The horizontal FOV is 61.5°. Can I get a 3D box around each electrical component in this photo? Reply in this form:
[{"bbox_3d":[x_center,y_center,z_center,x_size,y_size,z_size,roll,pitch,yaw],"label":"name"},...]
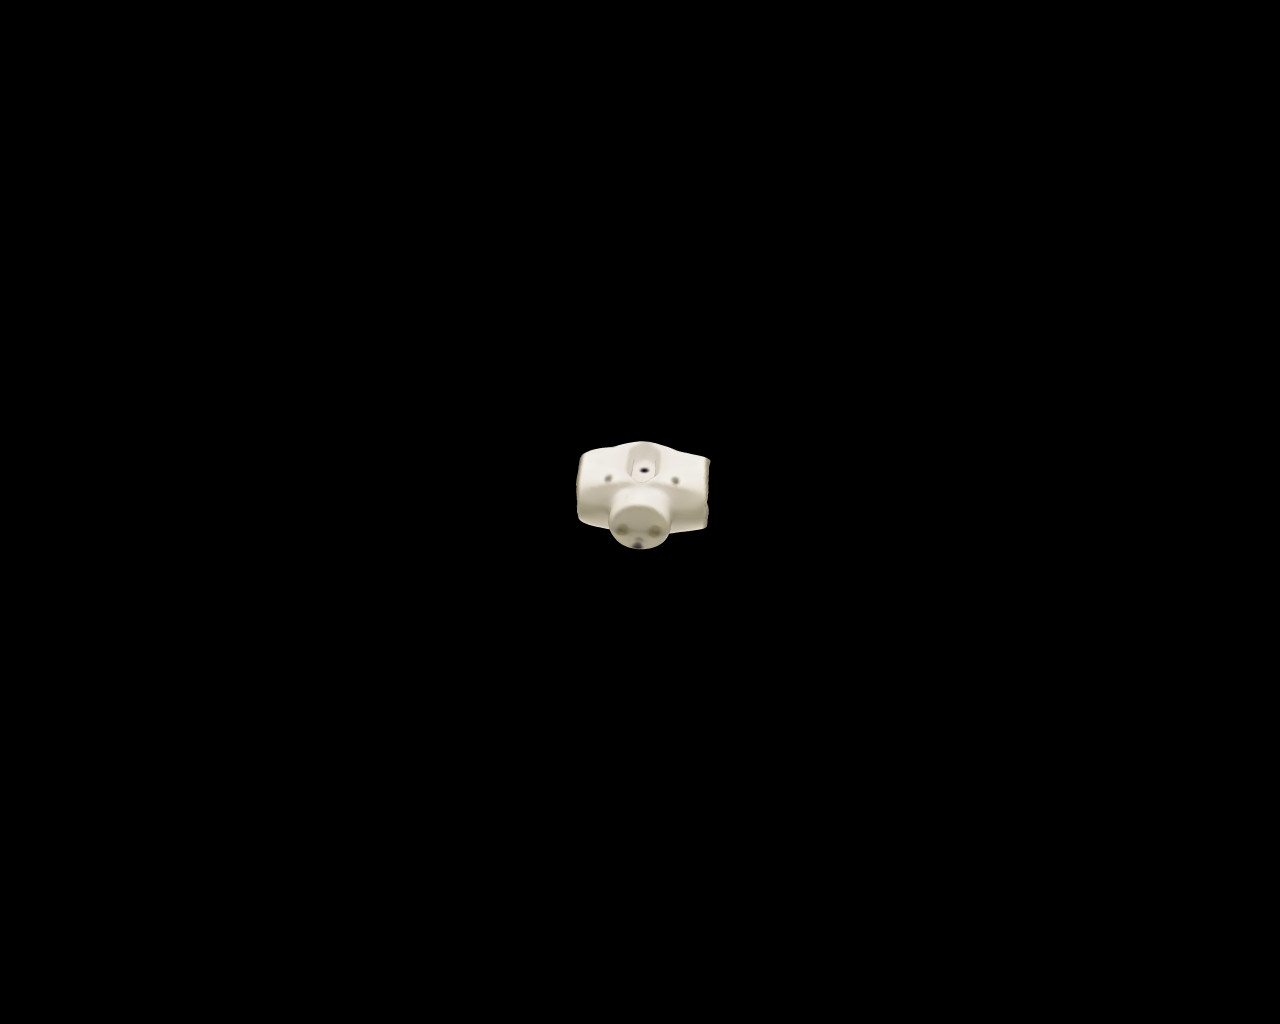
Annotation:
[{"bbox_3d":[0.001,-0.003,0.650,0.077,0.043,0.079,4,40,5],"label":"electrical component"}]
